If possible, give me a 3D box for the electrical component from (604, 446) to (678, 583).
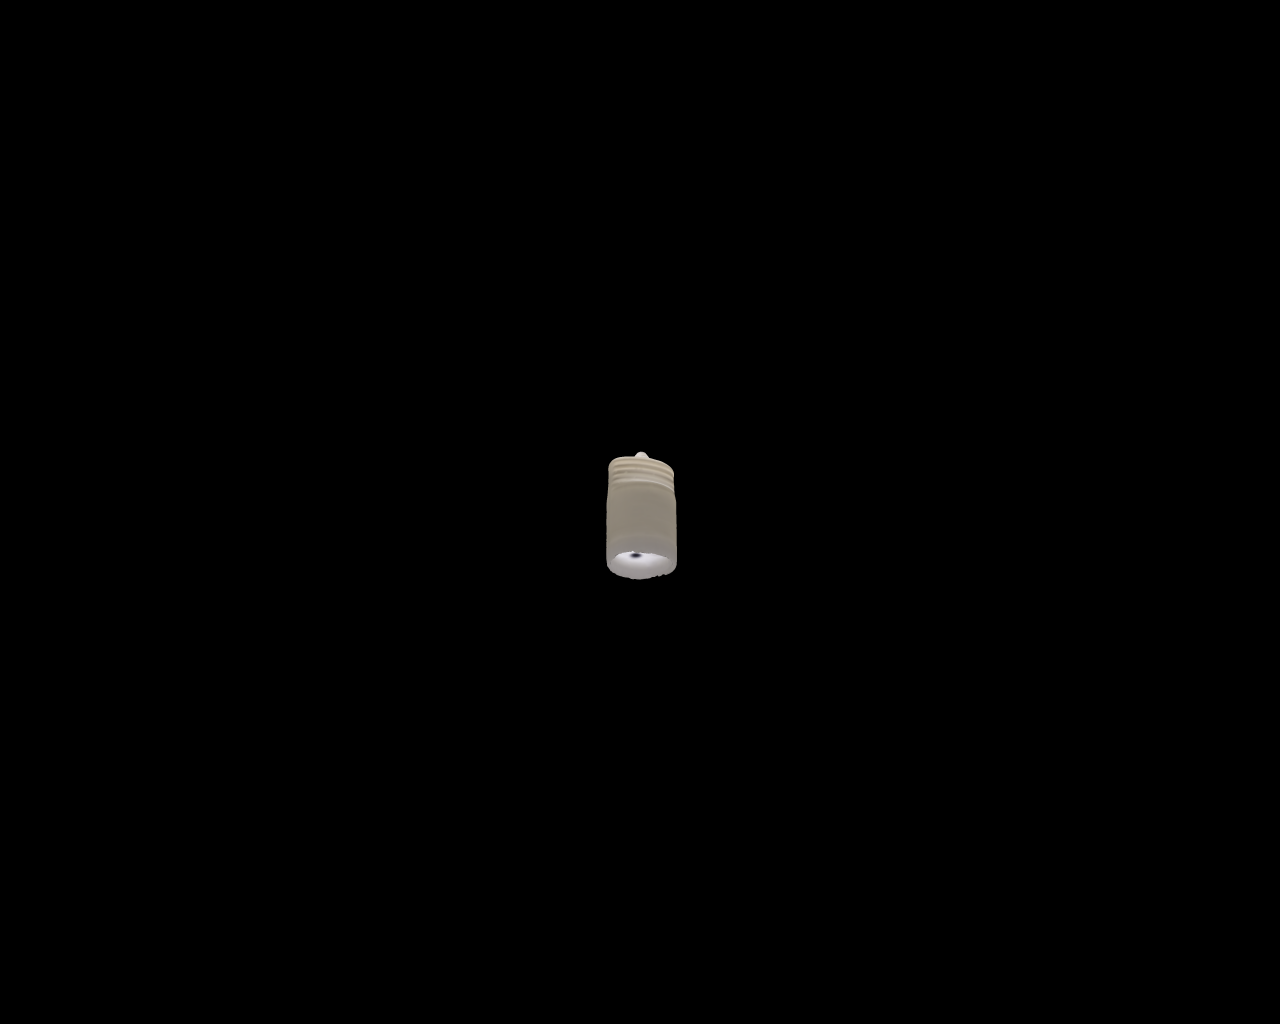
[{"bbox_3d":[0.001,-0.003,0.650,0.043,0.081,0.043,0,-27,0],"label":"electrical component"}]
